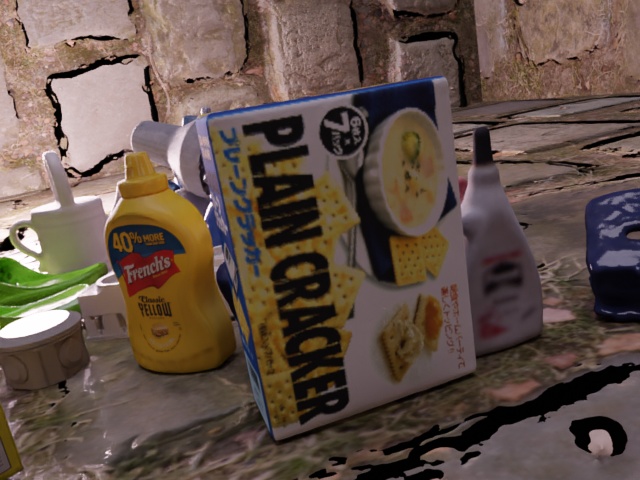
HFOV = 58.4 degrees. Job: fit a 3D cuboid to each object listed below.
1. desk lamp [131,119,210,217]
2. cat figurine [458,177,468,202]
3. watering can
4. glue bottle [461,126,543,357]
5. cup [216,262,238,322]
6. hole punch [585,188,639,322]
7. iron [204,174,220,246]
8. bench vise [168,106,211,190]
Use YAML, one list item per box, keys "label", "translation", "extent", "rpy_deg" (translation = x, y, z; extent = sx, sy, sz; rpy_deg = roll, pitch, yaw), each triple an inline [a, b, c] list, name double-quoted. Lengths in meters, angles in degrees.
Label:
- label: "desk lamp"
  translation: [-0.195, -0.077, 0.851]
  extent: [0.202, 0.214, 0.118]
  rpy_deg: [0, 18, 31]
- label: "cat figurine"
  translation: [0.125, -0.003, 0.562]
  extent: [0.128, 0.118, 0.067]
  rpy_deg: [-15, 16, -19]
- label: "watering can"
  translation: [-0.362, -0.037, 0.847]
  extent: [0.100, 0.194, 0.173]
  rpy_deg: [4, 20, 42]
- label: "glue bottle"
  translation: [0.129, 0.000, 0.441]
  extent: [0.078, 0.173, 0.037]
  rpy_deg: [-15, 16, -19]
- label: "cup"
  translation: [-0.042, 0.057, 0.491]
  extent: [0.092, 0.095, 0.117]
  rpy_deg: [-20, 18, -34]
- label: "hole punch"
  translation: [0.279, 0.010, 0.473]
  extent: [0.108, 0.091, 0.101]
  rpy_deg: [-3, 16, 24]
- label: "iron"
  translation: [-0.060, -0.046, 0.794]
  extent: [0.118, 0.141, 0.259]
  rpy_deg: [2, 19, 37]
- label: "bench vise"
  translation: [-0.232, -0.115, 1.006]
  extent: [0.207, 0.220, 0.121]
  rpy_deg: [-8, 15, 8]
